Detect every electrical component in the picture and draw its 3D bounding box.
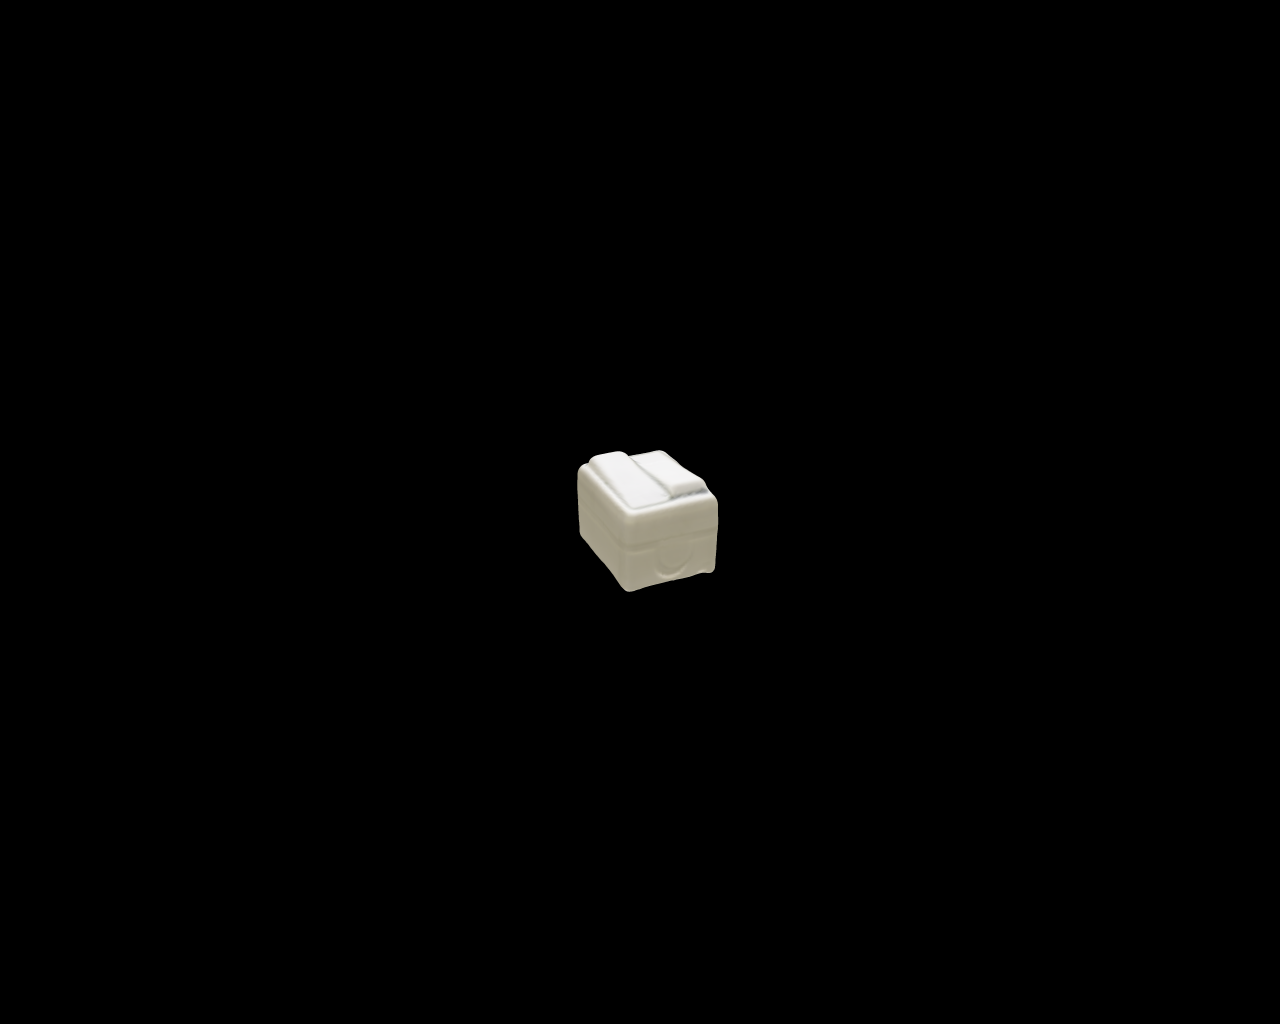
[{"bbox_3d":[0.001,-0.003,0.650,0.062,0.061,0.096,-11,29,-21],"label":"electrical component"}]
